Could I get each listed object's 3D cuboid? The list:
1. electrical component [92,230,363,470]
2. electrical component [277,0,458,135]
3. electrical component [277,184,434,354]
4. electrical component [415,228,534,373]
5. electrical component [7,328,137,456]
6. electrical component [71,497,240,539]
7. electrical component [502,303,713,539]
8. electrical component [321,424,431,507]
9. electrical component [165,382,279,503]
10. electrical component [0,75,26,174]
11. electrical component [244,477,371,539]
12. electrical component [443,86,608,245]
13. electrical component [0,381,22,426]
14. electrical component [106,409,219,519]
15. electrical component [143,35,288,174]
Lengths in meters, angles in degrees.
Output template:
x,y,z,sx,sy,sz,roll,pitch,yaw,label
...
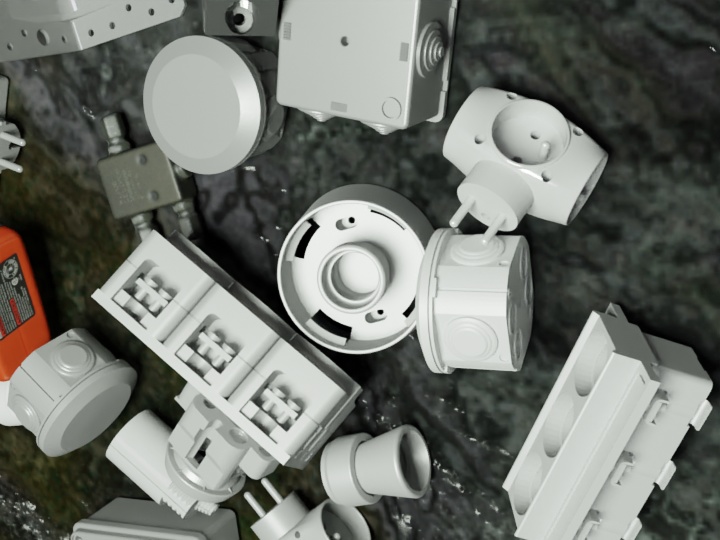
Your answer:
x,y,z,sx,sy,sz,roll,pitch,yaw,label
-0.076,0.047,0.653,0.150,0.089,0.061,39,83,11,electrical component
0.002,-0.128,0.593,0.100,0.048,0.099,15,113,24,electrical component
0.000,0.000,0.637,0.099,0.064,0.099,2,102,12,electrical component
0.063,0.017,0.589,0.051,0.080,0.080,2,105,20,electrical component
-0.196,0.083,0.734,0.051,0.080,0.080,41,118,16,electrical component
-0.138,0.223,0.758,0.109,0.056,0.108,0,104,26,electrical component
0.133,0.091,0.580,0.063,0.078,0.121,17,115,-11,electrical component
0.010,0.121,0.663,0.055,0.045,0.045,-15,98,29,electrical component
-0.092,0.114,0.703,0.078,0.058,0.057,43,118,19,electrical component
-0.258,-0.088,0.732,0.076,0.047,0.083,21,113,19,electrical component
-0.045,0.172,0.705,0.077,0.043,0.079,-42,84,29,electrical component
0.078,-0.048,0.568,0.077,0.079,0.044,32,160,15,electrical component
-0.256,0.092,0.785,0.062,0.043,0.043,-9,101,29,electrical component
-0.129,0.138,0.736,0.081,0.043,0.043,39,117,11,electrical component
-0.084,-0.100,0.642,0.080,0.051,0.080,7,107,24,electrical component
